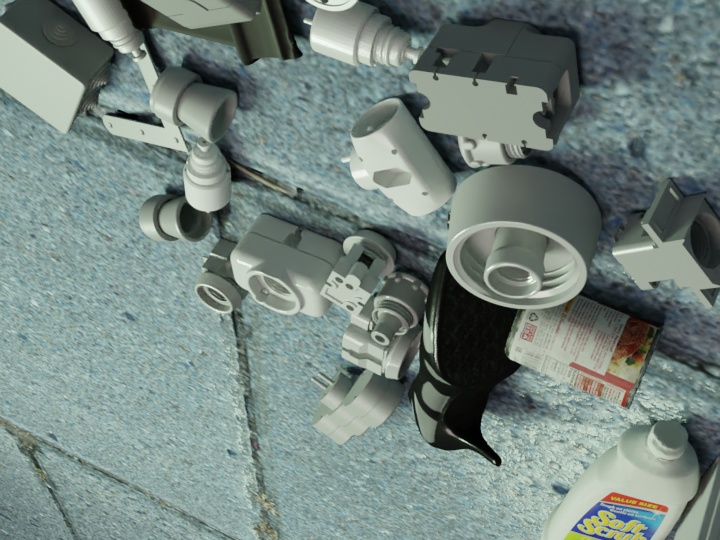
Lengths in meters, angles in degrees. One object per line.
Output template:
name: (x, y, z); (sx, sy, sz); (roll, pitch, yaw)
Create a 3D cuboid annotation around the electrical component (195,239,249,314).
electrical component: (-0.125, 0.007, 1.023); (0.066, 0.055, 0.048); (19, 146, 20)

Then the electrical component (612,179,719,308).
electrical component: (0.207, -0.015, 0.714); (0.081, 0.042, 0.064); (47, 147, -23)

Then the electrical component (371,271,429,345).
electrical component: (0.031, 0.035, 0.919); (0.048, 0.062, 0.048); (22, 147, 15)

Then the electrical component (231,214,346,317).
electrical component: (-0.064, -0.001, 0.954); (0.095, 0.059, 0.053); (21, 147, 17)

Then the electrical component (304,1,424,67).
electrical component: (0.004, -0.152, 0.701); (0.078, 0.040, 0.040); (23, 148, 14)

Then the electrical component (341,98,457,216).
electrical component: (0.020, -0.079, 0.786); (0.079, 0.043, 0.077); (-6, 132, 45)

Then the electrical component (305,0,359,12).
electrical component: (-0.013, -0.193, 0.651); (0.055, 0.047, 0.055); (22, 148, 15)

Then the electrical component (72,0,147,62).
electrical component: (-0.185, -0.192, 0.810); (0.040, 0.040, 0.078); (6, 140, 36)

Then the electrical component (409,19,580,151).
electrical component: (0.085, -0.116, 0.664); (0.089, 0.055, 0.050); (14, 144, 27)

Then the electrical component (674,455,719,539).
electrical component: (0.304, 0.228, 0.908); (0.056, 0.108, 0.108); (22, 147, 12)

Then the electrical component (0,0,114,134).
electrical component: (-0.258, -0.173, 0.892); (0.100, 0.048, 0.100); (37, 149, -8)

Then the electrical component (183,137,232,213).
electrical component: (-0.130, -0.084, 0.913); (0.040, 0.040, 0.078); (25, 148, 12)

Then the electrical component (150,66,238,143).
electrical component: (-0.130, -0.131, 0.844); (0.055, 0.045, 0.045); (26, 148, 11)

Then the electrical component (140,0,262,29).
electrical component: (-0.092, -0.205, 0.673); (0.062, 0.096, 0.061); (3, 167, 38)

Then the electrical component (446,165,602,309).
electrical component: (0.112, -0.015, 0.756); (0.108, 0.060, 0.108); (11, 145, 8)

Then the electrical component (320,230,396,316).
electrical component: (0.000, 0.000, 0.903); (0.048, 0.055, 0.066); (32, 149, 0)

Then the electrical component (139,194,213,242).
electrical component: (-0.171, -0.048, 0.995); (0.055, 0.045, 0.045); (3, 138, 40)

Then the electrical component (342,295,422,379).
electrical component: (0.022, 0.063, 0.972); (0.057, 0.058, 0.078); (26, 149, 14)

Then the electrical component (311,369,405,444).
electrical component: (-0.017, 0.128, 1.100); (0.074, 0.052, 0.138); (37, 149, -8)

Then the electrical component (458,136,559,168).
electrical component: (0.098, -0.090, 0.703); (0.062, 0.048, 0.048); (4, 140, 28)
